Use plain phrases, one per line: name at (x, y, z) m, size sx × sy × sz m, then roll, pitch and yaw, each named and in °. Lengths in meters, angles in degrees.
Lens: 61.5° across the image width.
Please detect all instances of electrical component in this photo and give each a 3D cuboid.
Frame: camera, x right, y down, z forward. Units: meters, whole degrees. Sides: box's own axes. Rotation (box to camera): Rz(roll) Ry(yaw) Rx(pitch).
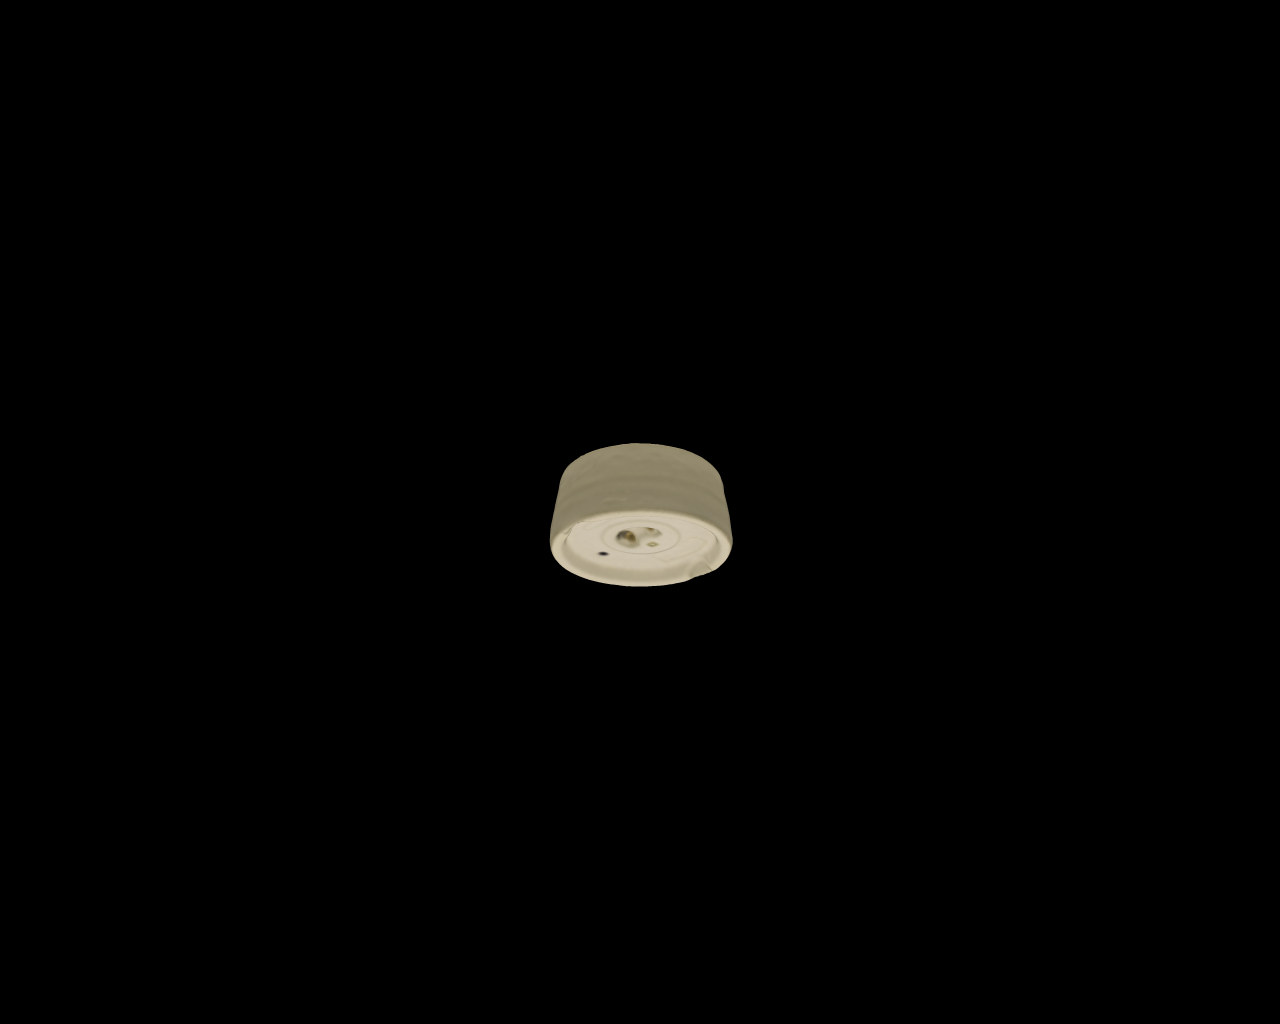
electrical component at (0.001, -0.003, 0.650) m, size 0.108 × 0.060 × 0.108 m, roll 0°, pitch -27°, yaw 0°
